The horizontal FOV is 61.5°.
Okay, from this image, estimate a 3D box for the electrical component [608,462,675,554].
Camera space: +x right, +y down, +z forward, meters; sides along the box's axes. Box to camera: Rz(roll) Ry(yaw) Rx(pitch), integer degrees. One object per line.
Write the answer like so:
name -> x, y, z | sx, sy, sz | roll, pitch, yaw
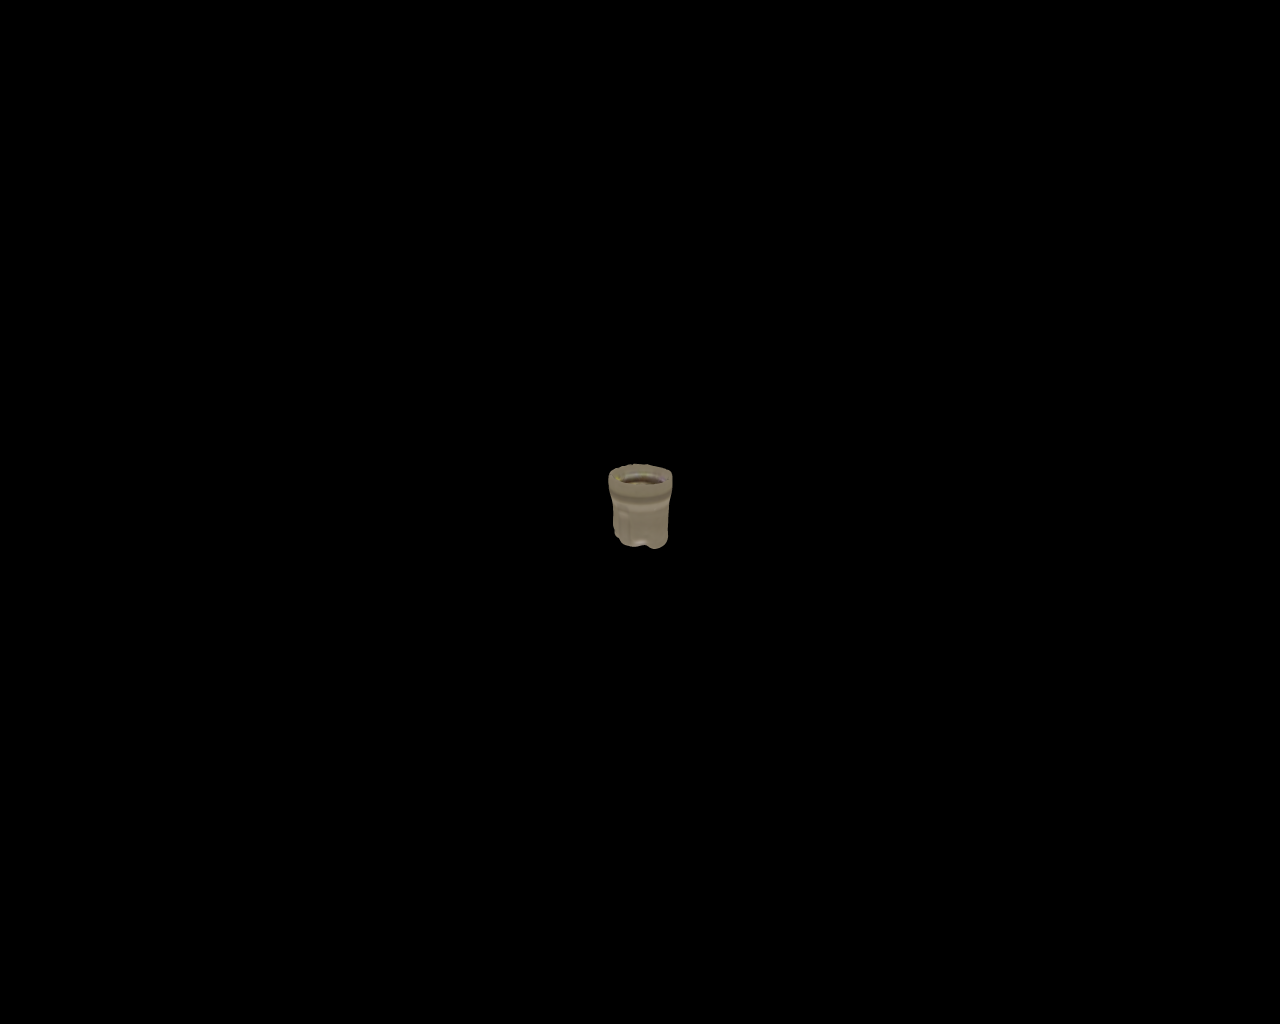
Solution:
electrical component -> 0.001, -0.003, 0.650 | 0.040, 0.046, 0.040 | 0, 22, 0
